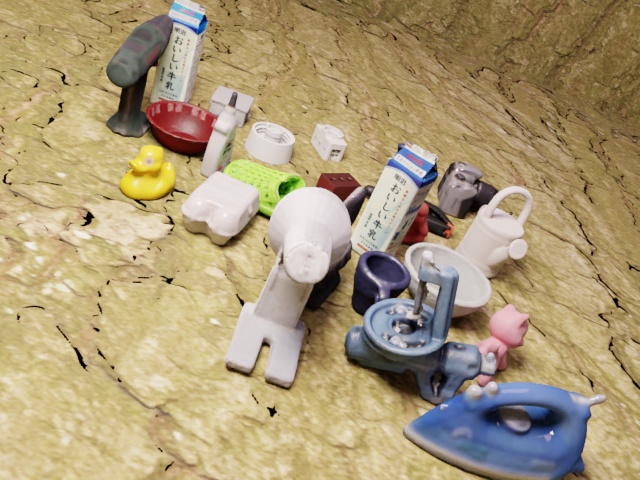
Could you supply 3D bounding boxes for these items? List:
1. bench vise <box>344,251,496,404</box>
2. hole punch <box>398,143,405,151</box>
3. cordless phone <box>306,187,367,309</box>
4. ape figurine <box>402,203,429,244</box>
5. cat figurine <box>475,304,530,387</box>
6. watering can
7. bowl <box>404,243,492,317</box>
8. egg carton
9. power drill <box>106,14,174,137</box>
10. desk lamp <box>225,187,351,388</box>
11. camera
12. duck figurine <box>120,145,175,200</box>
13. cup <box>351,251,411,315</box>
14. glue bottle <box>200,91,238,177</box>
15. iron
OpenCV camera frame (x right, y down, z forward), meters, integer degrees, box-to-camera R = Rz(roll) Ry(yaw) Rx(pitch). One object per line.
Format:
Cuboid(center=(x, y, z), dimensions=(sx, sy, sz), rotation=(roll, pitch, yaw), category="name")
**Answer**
Cuboid(center=(0.162, 0.118, 0.819), dimensions=(0.208, 0.219, 0.121), rotation=(13, 34, -15), category="bench vise")
Cuboid(center=(0.234, -0.196, 1.421), dimensions=(0.108, 0.091, 0.101), rotation=(31, 34, 11), category="hole punch")
Cuboid(center=(0.008, 0.003, 0.916), dimensions=(0.094, 0.185, 0.148), rotation=(28, 33, 7), category="cordless phone")
Cuboid(center=(0.191, -0.038, 1.172), dimensions=(0.077, 0.092, 0.076), rotation=(36, 35, 18), category="ape figurine")
Cuboid(center=(0.295, 0.161, 0.934), dimensions=(0.067, 0.117, 0.128), rotation=(37, 36, 20), category="cat figurine")
Cuboid(center=(0.365, -0.019, 1.160), dimensions=(0.101, 0.194, 0.172), rotation=(-2, 41, -34), category="watering can")
Cuboid(center=(0.217, 0.084, 1.033), dimensions=(0.168, 0.074, 0.167), rotation=(16, 34, -11), category="bowl")
Cuboid(center=(-0.169, -0.057, 0.997), dimensions=(0.107, 0.069, 0.150), rotation=(25, 33, 1), category="egg carton")
Cuboid(center=(-0.354, -0.320, 1.122), dimensions=(0.076, 0.208, 0.229), rotation=(19, 33, -7), category="power drill")
Cuboid(center=(-0.035, 0.053, 0.793), dimensions=(0.118, 0.213, 0.203), rotation=(19, 33, -6), category="desk lamp")
Cuboid(center=(0.364, -0.120, 1.386), dimensions=(0.137, 0.101, 0.143), rotation=(22, 33, -3), category="camera")
Cuboid(center=(-0.295, -0.126, 0.999), dimensions=(0.077, 0.086, 0.105), rotation=(37, 35, 19), category="duck figurine")
Cuboid(center=(0.090, 0.087, 0.932), dimensions=(0.092, 0.095, 0.117), rotation=(19, 33, -8), category="cup")
Cuboid(center=(-0.185, -0.205, 1.099), dimensions=(0.037, 0.173, 0.078), rotation=(24, 33, 1), category="glue bottle")
Cuboid(center=(0.256, 0.240, 0.778), dimensions=(0.259, 0.141, 0.118), rotation=(13, 35, -16), category="iron")
